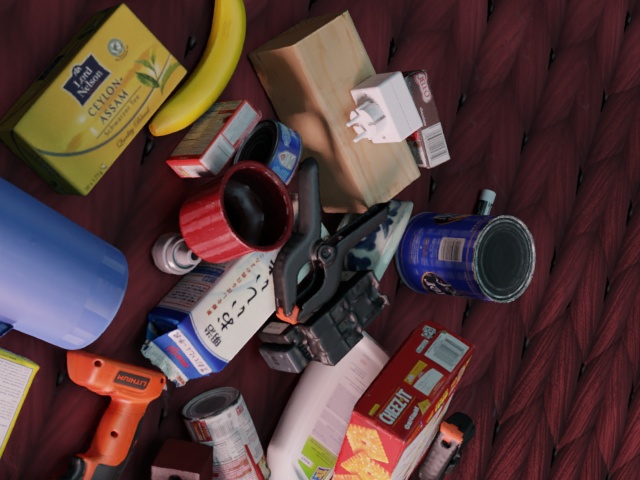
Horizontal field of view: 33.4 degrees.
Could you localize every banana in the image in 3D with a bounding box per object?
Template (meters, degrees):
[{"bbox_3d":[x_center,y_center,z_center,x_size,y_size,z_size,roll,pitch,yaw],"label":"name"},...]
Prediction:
[{"bbox_3d":[-0.121,-0.192,1.128,0.069,0.037,0.198,22,80,-23],"label":"banana"}]

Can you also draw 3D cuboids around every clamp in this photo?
[{"bbox_3d":[0.142,0.268,1.275,0.164,0.036,0.210,-56,165,-15],"label":"clamp"},{"bbox_3d":[-0.007,0.001,1.123,0.120,0.039,0.171,37,75,-22],"label":"clamp"}]

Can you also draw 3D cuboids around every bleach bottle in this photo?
[{"bbox_3d":[-0.011,0.220,1.213,0.102,0.068,0.250,43,71,-30],"label":"bleach bottle"}]

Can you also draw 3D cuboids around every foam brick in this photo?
[{"bbox_3d":[-0.142,0.253,1.102,0.051,0.053,0.078,-62,159,-65],"label":"foam brick"}]

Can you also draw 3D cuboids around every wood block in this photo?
[{"bbox_3d":[0.018,-0.140,1.195,0.090,0.091,0.206,-38,113,-29],"label":"wood block"}]

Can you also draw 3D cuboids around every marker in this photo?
[{"bbox_3d":[0.200,-0.007,1.377,0.020,0.020,0.121,26,78,-34],"label":"marker"}]

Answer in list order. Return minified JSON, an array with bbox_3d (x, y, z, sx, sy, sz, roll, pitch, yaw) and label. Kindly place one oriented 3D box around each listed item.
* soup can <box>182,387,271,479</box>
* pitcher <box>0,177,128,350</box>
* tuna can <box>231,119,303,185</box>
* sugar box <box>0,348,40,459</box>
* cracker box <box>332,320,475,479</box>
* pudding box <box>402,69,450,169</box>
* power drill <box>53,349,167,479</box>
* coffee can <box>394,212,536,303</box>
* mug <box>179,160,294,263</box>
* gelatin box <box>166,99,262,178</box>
[{"bbox_3d":[-0.100,0.218,1.144,0.068,0.069,0.102,-29,108,-31],"label":"soup can"},{"bbox_3d":[-0.300,0.017,0.956,0.242,0.145,0.149,32,109,-36],"label":"pitcher"},{"bbox_3d":[-0.058,-0.086,1.146,0.033,0.086,0.086,28,77,-32],"label":"tuna can"},{"bbox_3d":[-0.339,0.180,0.987,0.093,0.048,0.176,28,80,-34],"label":"sugar box"},{"bbox_3d":[0.081,0.213,1.184,0.164,0.072,0.214,-46,160,-40],"label":"cracker box"},{"bbox_3d":[0.098,-0.141,1.253,0.039,0.090,0.113,-24,107,-31],"label":"pudding box"},{"bbox_3d":[-0.234,0.204,1.040,0.184,0.057,0.187,24,80,-50],"label":"power drill"},{"bbox_3d":[0.173,0.019,1.284,0.102,0.141,0.103,-2,94,-36],"label":"coffee can"},{"bbox_3d":[-0.080,-0.029,1.075,0.117,0.082,0.093,-36,101,-43],"label":"mug"},{"bbox_3d":[-0.110,-0.106,1.116,0.030,0.073,0.089,46,66,-29],"label":"gelatin box"}]
